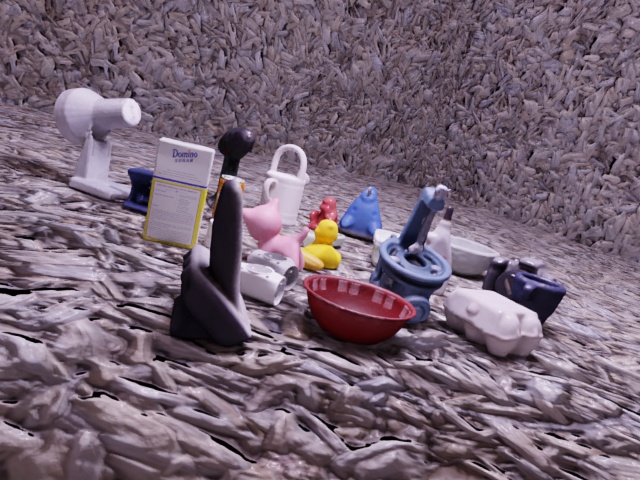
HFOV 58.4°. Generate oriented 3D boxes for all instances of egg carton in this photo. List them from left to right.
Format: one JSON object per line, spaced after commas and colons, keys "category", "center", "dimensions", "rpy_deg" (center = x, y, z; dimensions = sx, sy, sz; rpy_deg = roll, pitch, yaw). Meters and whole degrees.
{"category": "egg carton", "center": [0.268, 0.126, 0.901], "dimensions": [0.107, 0.069, 0.149], "rpy_deg": [7, 14, -32]}

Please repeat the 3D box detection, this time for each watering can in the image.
{"category": "watering can", "center": [-0.086, -0.142, 1.428], "dimensions": [0.101, 0.194, 0.173], "rpy_deg": [15, 12, 3]}

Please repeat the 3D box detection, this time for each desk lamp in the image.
{"category": "desk lamp", "center": [-0.471, -0.211, 1.235], "dimensions": [0.202, 0.213, 0.118], "rpy_deg": [19, 12, 22]}

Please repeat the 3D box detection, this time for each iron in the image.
{"category": "iron", "center": [0.126, -0.083, 1.542], "dimensions": [0.118, 0.141, 0.258], "rpy_deg": [16, 12, 5]}

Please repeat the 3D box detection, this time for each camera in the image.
{"category": "camera", "center": [0.412, 0.082, 1.212], "dimensions": [0.142, 0.101, 0.137], "rpy_deg": [24, 15, 38]}

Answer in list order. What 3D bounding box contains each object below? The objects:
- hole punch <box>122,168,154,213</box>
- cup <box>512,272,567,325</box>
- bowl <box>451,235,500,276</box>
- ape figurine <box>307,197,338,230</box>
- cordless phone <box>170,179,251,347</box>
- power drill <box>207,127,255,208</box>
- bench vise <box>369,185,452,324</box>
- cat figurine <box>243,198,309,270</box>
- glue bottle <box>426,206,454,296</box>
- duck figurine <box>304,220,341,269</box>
{"category": "hole punch", "center": [-0.341, -0.102, 1.182], "dimensions": [0.108, 0.091, 0.101], "rpy_deg": [15, 12, 5]}
{"category": "cup", "center": [0.377, 0.116, 1.023], "dimensions": [0.091, 0.095, 0.118], "rpy_deg": [22, 14, 33]}
{"category": "bowl", "center": [0.338, 0.042, 1.375], "dimensions": [0.167, 0.075, 0.167], "rpy_deg": [14, 12, -3]}
{"category": "ape figurine", "center": [0.015, -0.065, 1.443], "dimensions": [0.076, 0.092, 0.077], "rpy_deg": [9, 13, -26]}
{"category": "cordless phone", "center": [-0.112, 0.016, 0.668], "dimensions": [0.094, 0.185, 0.147], "rpy_deg": [11, 12, -18]}
{"category": "power drill", "center": [-0.214, -0.177, 1.402], "dimensions": [0.076, 0.208, 0.229], "rpy_deg": [10, 13, -23]}
{"category": "bench vise", "center": [0.140, 0.005, 0.943], "dimensions": [0.122, 0.220, 0.206], "rpy_deg": [8, 13, -29]}
{"category": "cat figurine", "center": [-0.081, -0.013, 1.012], "dimensions": [0.127, 0.118, 0.067], "rpy_deg": [16, 12, 9]}
{"category": "glue bottle", "center": [0.226, 0.018, 1.105], "dimensions": [0.078, 0.173, 0.037], "rpy_deg": [12, 12, -14]}
{"category": "duck figurine", "center": [0.010, 0.004, 1.125], "dimensions": [0.078, 0.086, 0.104], "rpy_deg": [11, 12, -17]}
